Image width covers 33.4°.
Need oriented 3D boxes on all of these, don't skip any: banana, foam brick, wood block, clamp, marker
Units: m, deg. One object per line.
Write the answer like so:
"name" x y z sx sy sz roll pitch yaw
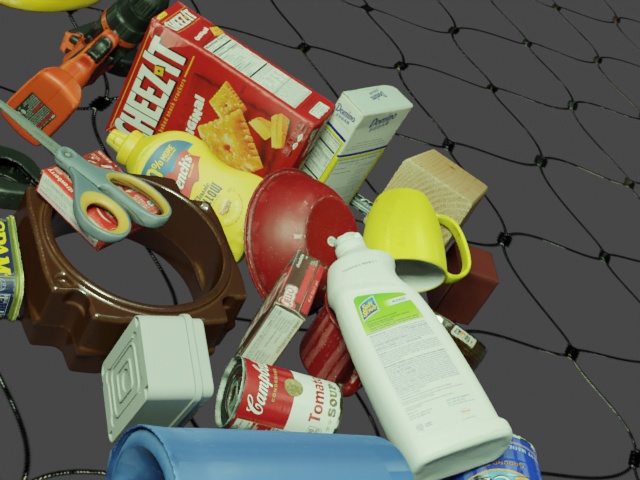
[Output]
"banana" -0.330 -0.316 1.357 0.070 0.037 0.197 25 32 20
"foam brick" 0.164 0.050 1.239 0.051 0.078 0.053 16 39 -17
"wood block" 0.130 -0.042 1.254 0.091 0.090 0.206 36 15 7
"clamp" -0.343 -0.084 1.071 0.171 0.039 0.120 26 42 -13
"marker" 0.055 -0.042 1.319 0.121 0.020 0.020 35 36 6
"clamp" -0.224 -0.243 1.342 0.209 0.036 0.164 6 42 -30

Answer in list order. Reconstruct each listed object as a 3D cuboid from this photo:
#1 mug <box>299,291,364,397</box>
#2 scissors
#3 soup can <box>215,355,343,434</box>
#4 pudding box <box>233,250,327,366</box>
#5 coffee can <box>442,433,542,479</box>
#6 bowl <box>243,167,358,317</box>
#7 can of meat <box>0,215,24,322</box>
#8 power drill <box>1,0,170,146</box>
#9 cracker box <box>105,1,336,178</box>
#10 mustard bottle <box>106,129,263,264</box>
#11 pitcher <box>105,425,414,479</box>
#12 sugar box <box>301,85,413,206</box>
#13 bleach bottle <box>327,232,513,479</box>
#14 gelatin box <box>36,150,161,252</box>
"mug" 0.031 0.108 1.073 0.093 0.082 0.117 18 38 -18
"scissors" -0.228 -0.059 0.947 0.202 0.016 0.096 29 38 1
"soup can" -0.038 0.152 0.985 0.102 0.069 0.068 18 38 -19
"pudding box" -0.041 0.077 1.031 0.039 0.114 0.090 29 36 -3
"coffee can" 0.161 0.260 0.969 0.102 0.103 0.140 17 38 -19
"bowl" -0.007 0.001 1.117 0.161 0.055 0.162 8 79 -51
"can of meat" -0.315 0.023 0.950 0.083 0.058 0.102 4 43 -28
"power drill" -0.251 -0.193 1.159 0.057 0.185 0.187 45 41 -13
"cracker box" -0.114 -0.134 1.184 0.214 0.164 0.072 34 35 3
"mustard bottle" -0.144 -0.061 1.141 0.191 0.096 0.058 32 0 3
"pitcher" -0.049 0.211 0.870 0.242 0.145 0.149 6 55 -35
"sugar box" 0.026 -0.098 1.230 0.093 0.176 0.048 -16 56 -47
"bleach bottle" 0.078 0.095 0.990 0.102 0.068 0.251 -14 56 -15
"gelatin box" -0.202 -0.038 0.978 0.089 0.030 0.073 42 38 16
